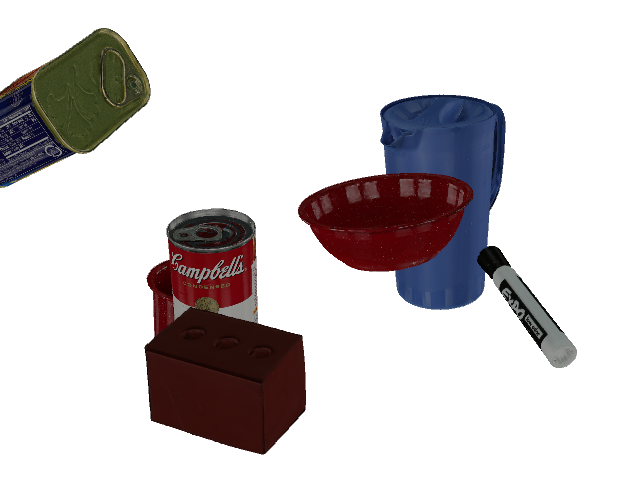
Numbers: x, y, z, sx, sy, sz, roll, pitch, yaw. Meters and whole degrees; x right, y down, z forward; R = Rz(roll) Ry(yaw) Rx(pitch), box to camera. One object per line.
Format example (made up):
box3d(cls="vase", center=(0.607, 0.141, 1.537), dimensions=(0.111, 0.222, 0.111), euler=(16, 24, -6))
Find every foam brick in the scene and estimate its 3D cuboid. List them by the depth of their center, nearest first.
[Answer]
box3d(cls="foam brick", center=(-0.054, 0.079, 0.612), dimensions=(0.078, 0.051, 0.052), euler=(12, 27, 22))

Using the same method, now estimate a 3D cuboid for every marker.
box3d(cls="marker", center=(0.137, 0.041, 0.725), dimensions=(0.020, 0.020, 0.121), euler=(0, 33, -20))

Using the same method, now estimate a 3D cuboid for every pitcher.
box3d(cls="pitcher", center=(0.150, -0.048, 1.277), dimensions=(0.149, 0.243, 0.145), euler=(-1, 24, 5))

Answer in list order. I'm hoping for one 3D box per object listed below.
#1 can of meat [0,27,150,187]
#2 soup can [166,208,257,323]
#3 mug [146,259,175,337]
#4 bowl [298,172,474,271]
box3d(cls="can of meat", center=(-0.173, -0.084, 0.687), dimensions=(0.084, 0.057, 0.102), euler=(-19, 22, 33))
box3d(cls="soup can", center=(-0.083, 0.035, 0.833), dimensions=(0.068, 0.102, 0.068), euler=(0, 28, 0))
box3d(cls="mug", center=(-0.112, 0.075, 1.027), dimensions=(0.093, 0.081, 0.117), euler=(-21, 35, -40))
box3d(cls="bowl", center=(0.062, -0.013, 0.983), dimensions=(0.162, 0.055, 0.162), euler=(-7, 19, 2))
